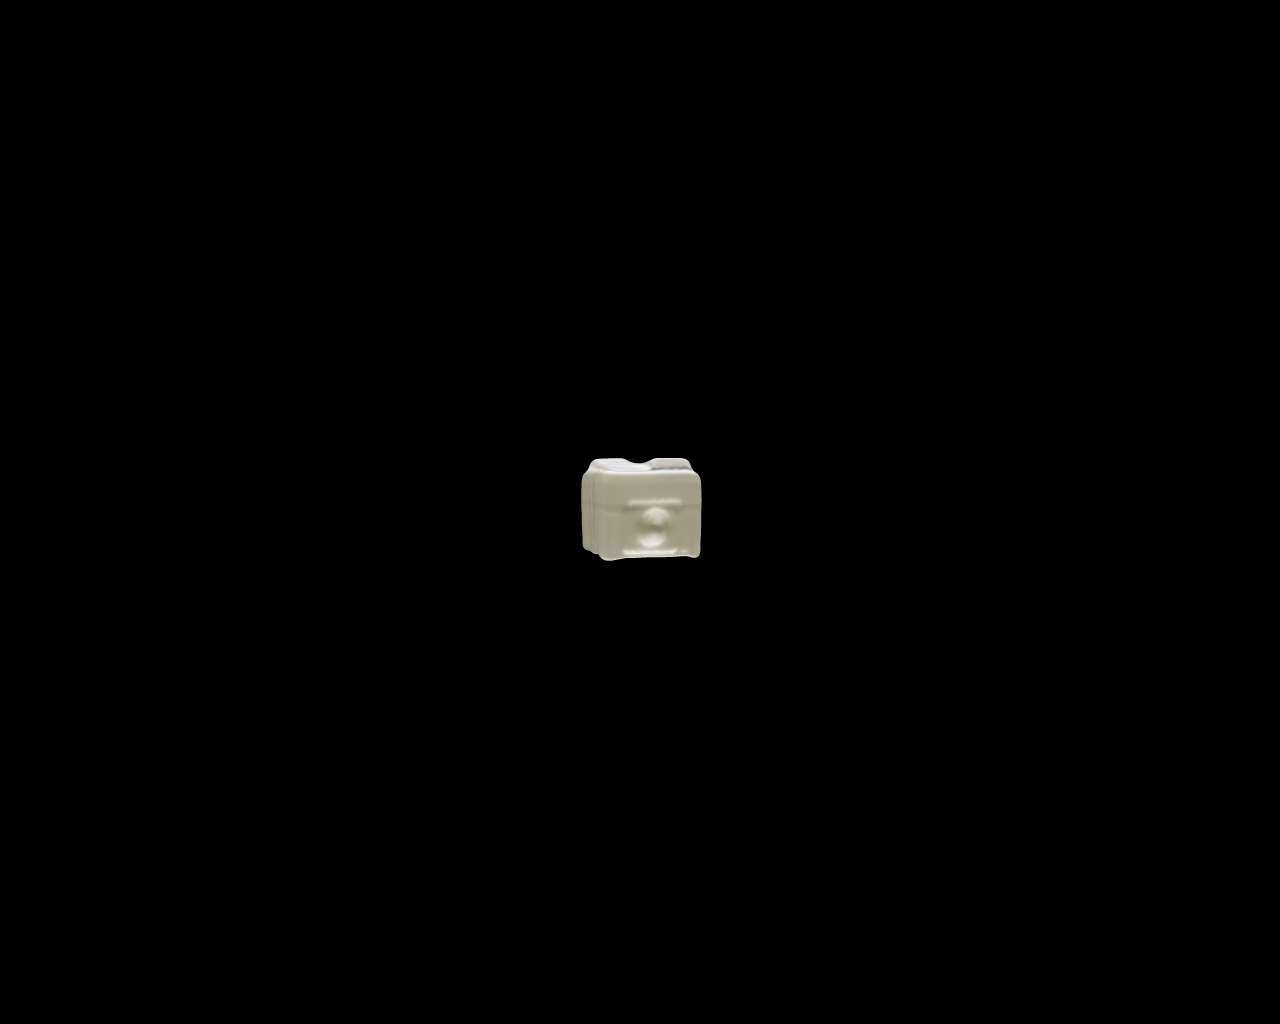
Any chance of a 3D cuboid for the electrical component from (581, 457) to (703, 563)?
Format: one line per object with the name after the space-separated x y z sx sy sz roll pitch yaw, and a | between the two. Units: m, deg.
0.001 -0.003 0.650 0.062 0.061 0.096 0 3 -11 | electrical component
